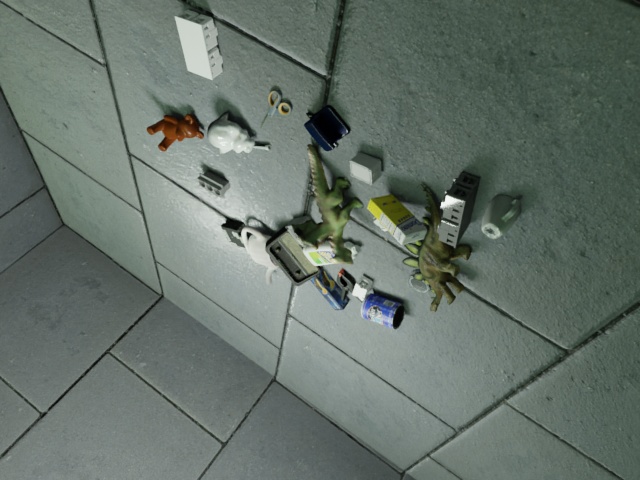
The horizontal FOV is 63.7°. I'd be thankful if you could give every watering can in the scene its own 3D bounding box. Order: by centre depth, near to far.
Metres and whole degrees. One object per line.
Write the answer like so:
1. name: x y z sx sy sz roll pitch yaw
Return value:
1. watering can: -0.219 0.078 2.232 0.225 0.106 0.341 8 134 40

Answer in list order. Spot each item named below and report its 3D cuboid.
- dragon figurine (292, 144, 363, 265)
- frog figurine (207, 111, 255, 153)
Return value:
1. dragon figurine: 0.005 -0.085 1.680 0.122 0.247 0.405 -4 129 53
2. frog figurine: -0.313 -0.353 1.803 0.160 0.124 0.135 48 129 9
